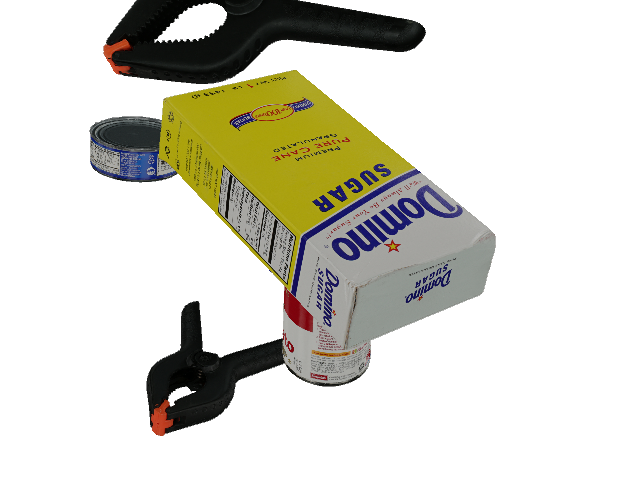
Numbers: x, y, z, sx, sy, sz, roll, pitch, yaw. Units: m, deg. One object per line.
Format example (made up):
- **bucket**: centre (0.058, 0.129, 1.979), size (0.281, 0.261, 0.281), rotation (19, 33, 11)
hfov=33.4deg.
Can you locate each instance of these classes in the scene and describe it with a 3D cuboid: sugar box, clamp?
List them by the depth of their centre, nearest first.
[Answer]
- **sugar box**: centre (-0.001, -0.025, 0.556), size (0.093, 0.048, 0.176), rotation (-19, 44, -33)
- **clamp**: centre (-0.044, -0.157, 0.727), size (0.210, 0.165, 0.036), rotation (-31, -19, -4)
- **clamp**: centre (-0.114, 0.115, 0.990), size (0.120, 0.039, 0.171), rotation (20, 32, 26)

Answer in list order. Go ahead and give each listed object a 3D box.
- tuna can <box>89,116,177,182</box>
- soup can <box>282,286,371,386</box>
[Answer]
- **tuna can**: centre (-0.169, -0.084, 0.981), size (0.086, 0.034, 0.086), rotation (6, 25, -3)
- **soup can**: centre (0.007, 0.045, 0.764), size (0.068, 0.102, 0.068), rotation (2, 37, -2)
